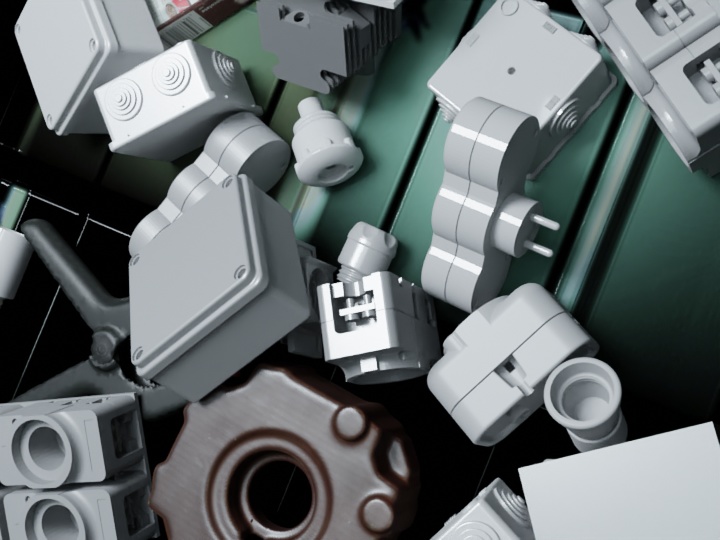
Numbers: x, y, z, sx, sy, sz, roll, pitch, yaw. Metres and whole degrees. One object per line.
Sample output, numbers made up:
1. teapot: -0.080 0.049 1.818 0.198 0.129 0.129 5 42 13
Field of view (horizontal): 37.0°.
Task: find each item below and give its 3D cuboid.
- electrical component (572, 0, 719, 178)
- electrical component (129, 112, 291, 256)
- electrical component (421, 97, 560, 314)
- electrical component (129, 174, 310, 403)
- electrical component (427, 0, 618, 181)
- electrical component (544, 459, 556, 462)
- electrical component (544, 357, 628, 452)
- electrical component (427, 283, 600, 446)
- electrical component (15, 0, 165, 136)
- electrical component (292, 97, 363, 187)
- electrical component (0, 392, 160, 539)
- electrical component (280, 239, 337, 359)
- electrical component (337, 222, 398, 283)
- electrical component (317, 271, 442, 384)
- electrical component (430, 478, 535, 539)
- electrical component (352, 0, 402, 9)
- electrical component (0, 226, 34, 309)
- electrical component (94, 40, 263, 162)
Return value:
1. electrical component: 0.187 -0.138 0.651 0.062 0.089 0.150 -33 68 14
2. electrical component: -0.097 -0.039 0.773 0.074 0.052 0.138 42 97 25
3. electrical component: 0.088 -0.031 0.663 0.074 0.052 0.138 25 125 25
4. electrical component: -0.094 0.011 0.698 0.109 0.056 0.108 -37 39 20
5. electrical component: 0.105 -0.122 0.706 0.100 0.048 0.099 43 96 24
6. electrical component: 0.151 0.151 0.628 0.083 0.047 0.075 0 80 23
7. electrical component: 0.137 0.085 0.638 0.044 0.065 0.044 -11 57 17
8. electrical component: 0.092 0.056 0.670 0.095 0.054 0.059 -44 66 9
9. electrical component: -0.210 -0.177 0.826 0.109 0.056 0.108 -44 62 42
10. electrical component: -0.028 -0.093 0.760 0.048 0.048 0.062 -27 63 16
11. electrical component: -0.248 0.153 0.776 0.186 0.060 0.105 -7 94 22
12. electrical component: -0.051 0.021 0.747 0.064 0.042 0.081 -11 74 24
13. electrical component: 0.000 0.000 0.733 0.035 0.035 0.061 26 92 26
14. electrical component: 0.015 0.040 0.687 0.050 0.089 0.055 -13 74 20
15. electrical component: 0.063 0.172 0.635 0.100 0.100 0.048 -45 79 9
16. electrical component: 0.019 -0.257 0.712 0.105 0.060 0.186 19 52 25
17. electrical component: -0.292 0.007 0.851 0.043 0.043 0.081 20 87 25
18. electrical component: -0.132 -0.122 0.781 0.100 0.100 0.048 -24 83 17
